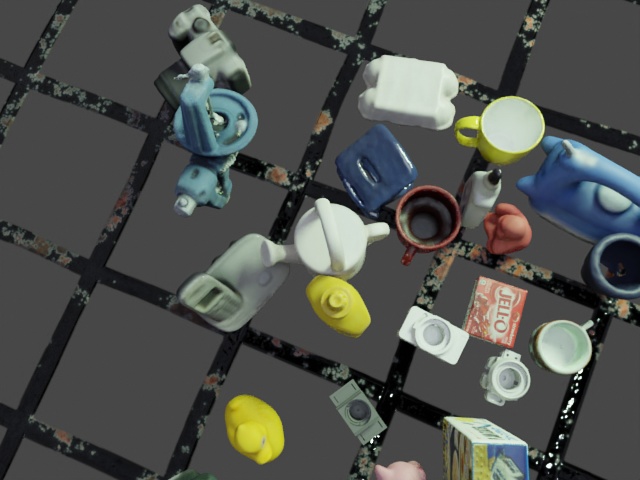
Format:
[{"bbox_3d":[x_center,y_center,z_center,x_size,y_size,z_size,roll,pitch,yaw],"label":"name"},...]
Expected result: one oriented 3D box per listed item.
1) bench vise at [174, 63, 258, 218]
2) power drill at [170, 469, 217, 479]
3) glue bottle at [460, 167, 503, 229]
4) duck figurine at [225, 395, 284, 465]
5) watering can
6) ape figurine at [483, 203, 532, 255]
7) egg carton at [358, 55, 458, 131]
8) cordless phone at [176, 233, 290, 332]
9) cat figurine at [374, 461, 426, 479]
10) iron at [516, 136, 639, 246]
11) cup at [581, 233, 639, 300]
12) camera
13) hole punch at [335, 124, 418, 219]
[{"bbox_3d":[-0.154,-0.139,0.813,0.121,0.220,0.207,1,80,4],"label":"bench vise"},{"bbox_3d":[-0.217,0.369,0.731,0.229,0.208,0.075,-31,79,-2],"label":"power drill"},{"bbox_3d":[0.229,-0.068,0.803,0.037,0.173,0.078,14,81,6],"label":"glue bottle"},{"bbox_3d":[-0.098,0.270,0.805,0.077,0.086,0.104,-36,80,-3],"label":"duck figurine"},{"bbox_3d":[0.008,0.005,0.791,0.173,0.194,0.101,-35,80,-3],"label":"watering can"},{"bbox_3d":[0.274,-0.015,0.833,0.076,0.092,0.078,32,83,8],"label":"ape figurine"},{"bbox_3d":[0.137,-0.226,0.889,0.150,0.069,0.107,9,80,5],"label":"egg carton"},{"bbox_3d":[-0.122,0.053,0.794,0.094,0.185,0.148,40,84,9],"label":"cordless phone"},{"bbox_3d":[0.120,0.348,0.763,0.067,0.118,0.128,-25,79,-1],"label":"cat figurine"},{"bbox_3d":[0.421,-0.059,0.807,0.258,0.141,0.119,31,83,8],"label":"iron"},{"bbox_3d":[0.424,0.049,0.812,0.117,0.095,0.092,34,83,8],"label":"cup"},{"bbox_3d":[-0.201,-0.278,0.901,0.137,0.101,0.143,-36,80,-3],"label":"camera"},{"bbox_3d":[0.083,-0.101,0.859,0.101,0.091,0.108,-33,80,-3],"label":"hole punch"}]
